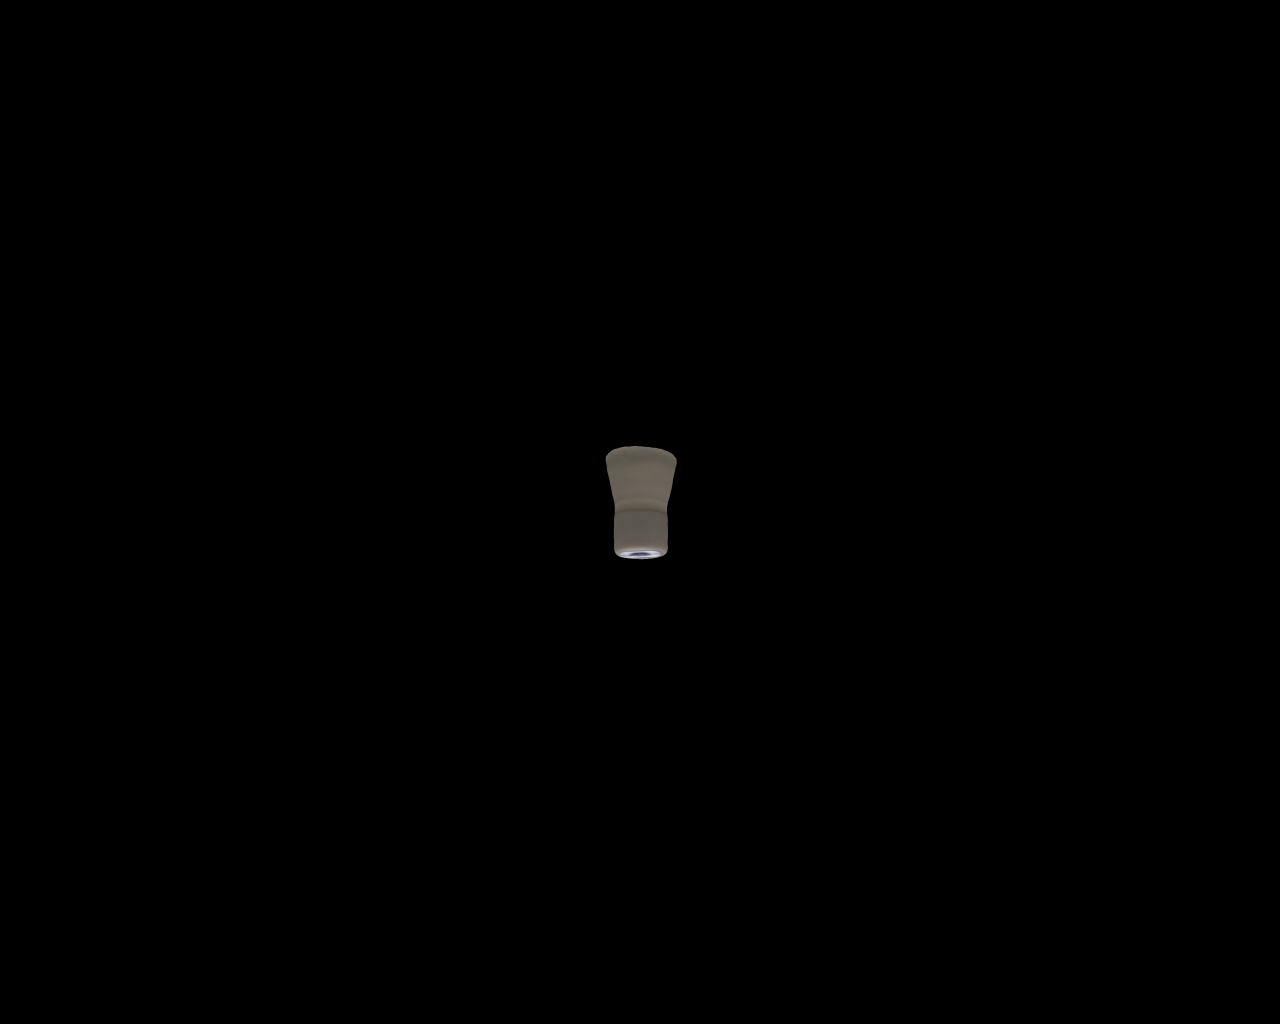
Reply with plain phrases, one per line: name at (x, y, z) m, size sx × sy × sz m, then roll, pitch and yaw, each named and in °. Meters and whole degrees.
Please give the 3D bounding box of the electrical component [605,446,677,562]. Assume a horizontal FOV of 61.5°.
electrical component at (0.001, -0.003, 0.650) m, size 0.044 × 0.065 × 0.044 m, roll 0°, pitch -15°, yaw 0°
